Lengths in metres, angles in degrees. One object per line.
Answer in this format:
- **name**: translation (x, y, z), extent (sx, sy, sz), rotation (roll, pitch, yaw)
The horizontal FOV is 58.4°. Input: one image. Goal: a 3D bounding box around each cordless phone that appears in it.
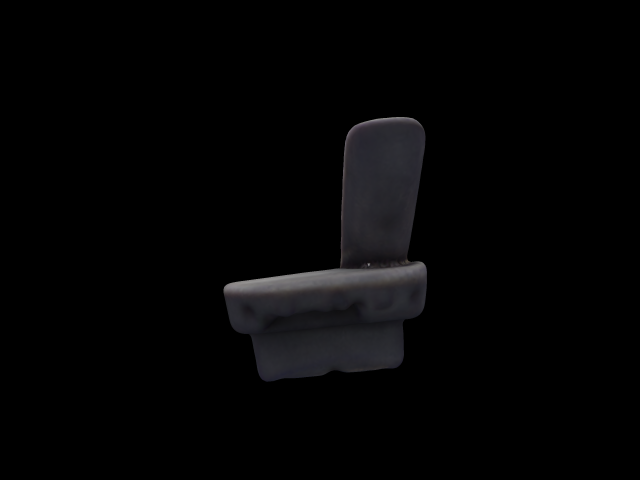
- **cordless phone**: translation (0.004, 0.001, 0.400), extent (0.148, 0.185, 0.094), rotation (-8, 35, -11)
